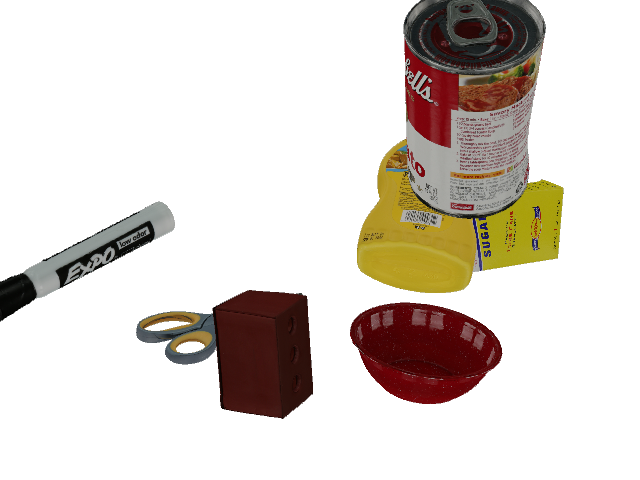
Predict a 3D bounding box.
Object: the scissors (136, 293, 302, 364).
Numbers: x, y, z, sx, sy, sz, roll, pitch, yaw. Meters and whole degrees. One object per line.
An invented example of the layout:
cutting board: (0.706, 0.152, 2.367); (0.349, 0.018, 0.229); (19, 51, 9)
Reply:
scissors: (-0.095, 0.093, 1.149); (0.201, 0.016, 0.096); (-6, 31, -22)

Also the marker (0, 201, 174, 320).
marker: (-0.132, 0.011, 0.581); (0.120, 0.020, 0.020); (-31, 19, -36)

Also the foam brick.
foam brick: (-0.040, 0.080, 0.767); (0.051, 0.078, 0.052); (3, 16, 26)

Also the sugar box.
sugar box: (0.202, -0.015, 1.255); (0.175, 0.093, 0.048); (-9, 19, -28)

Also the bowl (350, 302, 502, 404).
bowl: (0.109, 0.126, 1.136); (0.162, 0.055, 0.162); (5, 24, -2)

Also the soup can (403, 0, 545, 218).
soup can: (0.078, -0.069, 0.550); (0.068, 0.068, 0.102); (0, -42, 6)

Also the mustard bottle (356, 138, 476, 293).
mustard bottle: (0.095, -0.041, 0.929); (0.096, 0.058, 0.191); (8, 45, 9)
